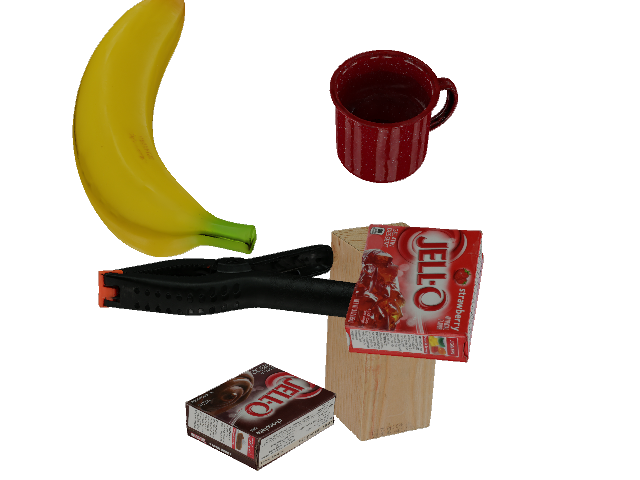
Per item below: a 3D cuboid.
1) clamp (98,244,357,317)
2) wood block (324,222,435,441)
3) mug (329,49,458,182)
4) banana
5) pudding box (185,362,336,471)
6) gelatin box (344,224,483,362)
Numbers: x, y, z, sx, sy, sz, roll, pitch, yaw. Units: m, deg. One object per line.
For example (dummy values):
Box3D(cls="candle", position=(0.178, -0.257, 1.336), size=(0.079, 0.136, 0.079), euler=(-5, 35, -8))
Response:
Box3D(cls="clamp", position=(-0.059, 0.035, 0.807), size=(0.209, 0.036, 0.165), euler=(-3, 12, -21))
Box3D(cls="wood block", position=(0.066, 0.095, 1.136), size=(0.090, 0.206, 0.091), euler=(-7, 22, -25))
Box3D(cls="mug", position=(0.065, -0.108, 0.930), size=(0.117, 0.093, 0.081), euler=(-20, -35, -14))
Box3D(cls="banana", position=(-0.084, -0.056, 0.511), size=(0.069, 0.198, 0.037), euler=(-5, -43, -16))
Box3D(cls="pudding box", position=(-0.054, 0.158, 0.977), size=(0.090, 0.039, 0.113), euler=(17, 27, 34))
Box3D(cls="gelatin box", position=(0.059, 0.030, 0.656), size=(0.073, 0.089, 0.030), euler=(4, -44, 14))
